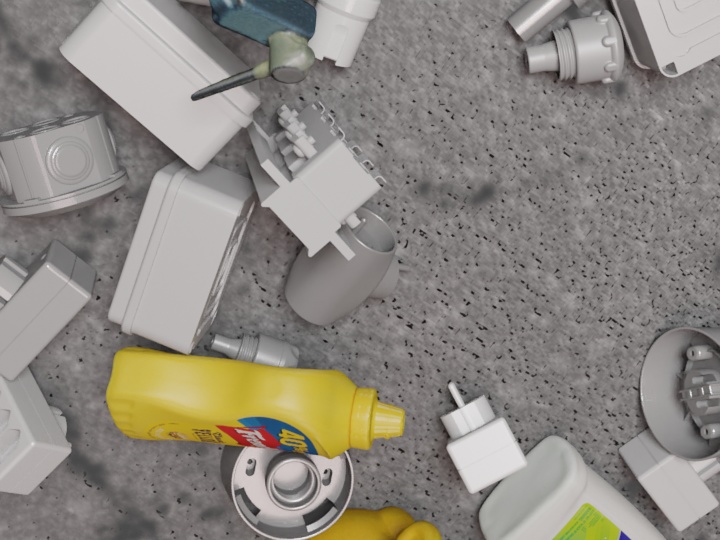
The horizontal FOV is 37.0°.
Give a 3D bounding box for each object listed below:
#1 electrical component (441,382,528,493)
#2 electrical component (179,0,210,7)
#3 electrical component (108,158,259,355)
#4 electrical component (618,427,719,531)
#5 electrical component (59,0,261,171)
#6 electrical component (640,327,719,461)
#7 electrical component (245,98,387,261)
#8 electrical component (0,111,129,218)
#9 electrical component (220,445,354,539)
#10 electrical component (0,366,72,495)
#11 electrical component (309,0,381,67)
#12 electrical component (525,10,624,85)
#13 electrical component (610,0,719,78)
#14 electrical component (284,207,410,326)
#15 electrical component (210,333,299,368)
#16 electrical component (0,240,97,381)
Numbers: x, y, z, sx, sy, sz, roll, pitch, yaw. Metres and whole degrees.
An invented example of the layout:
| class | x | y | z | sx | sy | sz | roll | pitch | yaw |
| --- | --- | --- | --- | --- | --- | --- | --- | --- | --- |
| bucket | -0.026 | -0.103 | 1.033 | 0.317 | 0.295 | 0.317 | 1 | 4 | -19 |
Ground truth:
| class | x | y | z | sx | sy | sz | roll | pitch | yaw |
| --- | --- | --- | --- | --- | --- | --- | --- | --- | --- |
| electrical component | 0.085 | 0.118 | 0.801 | 0.047 | 0.066 | 0.076 | -28 | 84 | 3 |
| electrical component | -0.069 | -0.181 | 0.667 | 0.081 | 0.043 | 0.043 | 8 | 110 | -12 |
| electrical component | -0.114 | -0.012 | 0.704 | 0.057 | 0.078 | 0.113 | 22 | 107 | 0 |
| electrical component | 0.258 | 0.152 | 0.846 | 0.077 | 0.047 | 0.065 | -37 | 111 | 7 |
| electrical component | -0.119 | -0.126 | 0.663 | 0.113 | 0.078 | 0.057 | 41 | 103 | -21 |
| electrical component | 0.260 | 0.090 | 0.797 | 0.064 | 0.099 | 0.099 | -4 | 112 | -14 |
| electrical component | -0.030 | -0.063 | 0.677 | 0.063 | 0.121 | 0.078 | -41 | 111 | 5 |
| electrical component | -0.190 | -0.066 | 0.675 | 0.080 | 0.080 | 0.051 | -14 | 107 | -3 |
| electrical component | -0.053 | 0.151 | 0.802 | 0.099 | 0.064 | 0.099 | -1 | 98 | -11 |
| electrical component | -0.230 | 0.110 | 0.745 | 0.047 | 0.083 | 0.076 | -44 | 149 | 9 |
| electrical component | -0.013 | -0.158 | 0.688 | 0.040 | 0.040 | 0.046 | 17 | 114 | -15 |
| electrical component | 0.142 | -0.144 | 0.714 | 0.062 | 0.048 | 0.048 | -9 | 113 | 3 |
| electrical component | 0.202 | -0.192 | 0.697 | 0.078 | 0.057 | 0.113 | -27 | 113 | 2 |
| electrical component | 0.000 | 0.000 | 0.745 | 0.079 | 0.043 | 0.077 | 10 | 133 | -39 |
| electrical component | -0.076 | 0.061 | 0.766 | 0.061 | 0.035 | 0.035 | 21 | 107 | -13 |
| electrical component | -0.233 | 0.015 | 0.717 | 0.076 | 0.047 | 0.083 | 42 | 100 | -21 |
